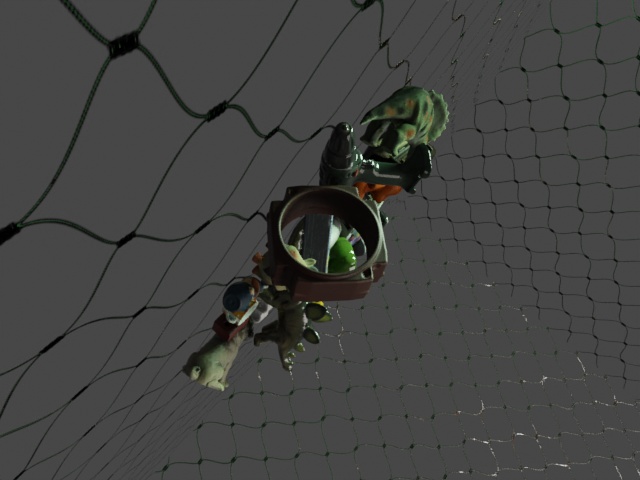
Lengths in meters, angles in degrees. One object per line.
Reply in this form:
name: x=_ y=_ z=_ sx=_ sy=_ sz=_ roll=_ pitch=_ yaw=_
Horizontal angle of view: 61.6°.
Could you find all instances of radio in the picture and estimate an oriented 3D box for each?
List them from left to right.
radio: x=0.206 y=-0.216 z=1.382 sx=0.229 sy=0.131 sz=0.073 roll=-40 pitch=170 yaw=-51

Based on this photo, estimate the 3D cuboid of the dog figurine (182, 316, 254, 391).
dog figurine: x=-0.249 y=0.264 z=1.348 sx=0.190 sy=0.121 sz=0.172 roll=-63 pitch=177 yaw=-5

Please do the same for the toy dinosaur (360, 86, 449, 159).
toy dinosaur: x=0.187 y=-0.262 z=1.149 sx=0.192 sy=0.131 sz=0.404 roll=-64 pitch=166 yaw=4

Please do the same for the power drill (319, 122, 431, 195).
power drill: x=0.100 y=-0.140 z=1.011 sx=0.207 sy=0.086 sz=0.232 roll=-6 pitch=156 yaw=-17

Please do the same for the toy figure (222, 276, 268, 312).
toy figure: x=-0.161 y=0.112 z=1.167 sx=0.154 sy=0.064 sz=0.057 roll=-41 pitch=132 yaw=-73

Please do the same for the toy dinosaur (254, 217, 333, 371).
toy dinosaur: x=-0.068 y=0.142 z=1.337 sx=0.105 sy=0.199 sz=0.470 roll=-58 pitch=151 yaw=-61

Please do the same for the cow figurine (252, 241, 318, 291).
cow figurine: x=-0.077 y=0.061 z=1.142 sx=0.085 sy=0.127 sz=0.195 roll=-50 pitch=176 yaw=-20

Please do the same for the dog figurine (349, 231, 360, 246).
dog figurine: x=0.043 y=0.000 z=1.629 sx=0.219 sy=0.108 sz=0.191 roll=-47 pitch=174 yaw=-1

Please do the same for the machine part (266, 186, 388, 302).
machine part: x=0.010 y=0.002 z=0.948 sx=0.087 sy=0.201 sz=0.201 roll=104 pitch=-18 yaw=-59

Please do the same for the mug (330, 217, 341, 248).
mug: x=-0.003 y=-0.004 z=1.347 sx=0.109 sy=0.081 sz=0.107 roll=-44 pitch=-170 yaw=23

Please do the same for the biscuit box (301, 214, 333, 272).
biscuit box: x=-0.009 y=0.021 z=1.213 sx=0.059 sy=0.063 sz=0.202 roll=-71 pitch=168 yaw=-76

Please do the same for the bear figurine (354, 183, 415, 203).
bear figurine: x=0.109 y=-0.117 z=1.206 sx=0.195 sy=0.120 sz=0.131 roll=6 pitch=113 yaw=-48

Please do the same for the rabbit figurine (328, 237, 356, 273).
rabbit figurine: x=0.006 y=0.071 z=1.418 sx=0.170 sy=0.121 sz=0.159 roll=-10 pitch=-168 yaw=-5

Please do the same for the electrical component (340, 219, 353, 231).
electrical component: x=0.056 y=-0.087 z=1.339 sx=0.048 sy=0.075 sz=0.119 roll=-33 pitch=139 yaw=4

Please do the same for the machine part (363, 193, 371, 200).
machine part: x=0.120 y=-0.148 z=1.368 sx=0.139 sy=0.084 sz=0.039 roll=-33 pitch=-173 yaw=-33

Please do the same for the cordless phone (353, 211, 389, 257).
cordless phone: x=0.135 y=-0.050 z=1.731 sx=0.088 sy=0.147 sz=0.184 roll=11 pitch=133 yaw=-41

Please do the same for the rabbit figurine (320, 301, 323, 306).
rabbit figurine: x=-0.031 y=0.128 z=1.522 sx=0.162 sy=0.122 sz=0.173 roll=81 pitch=29 yaw=-80
